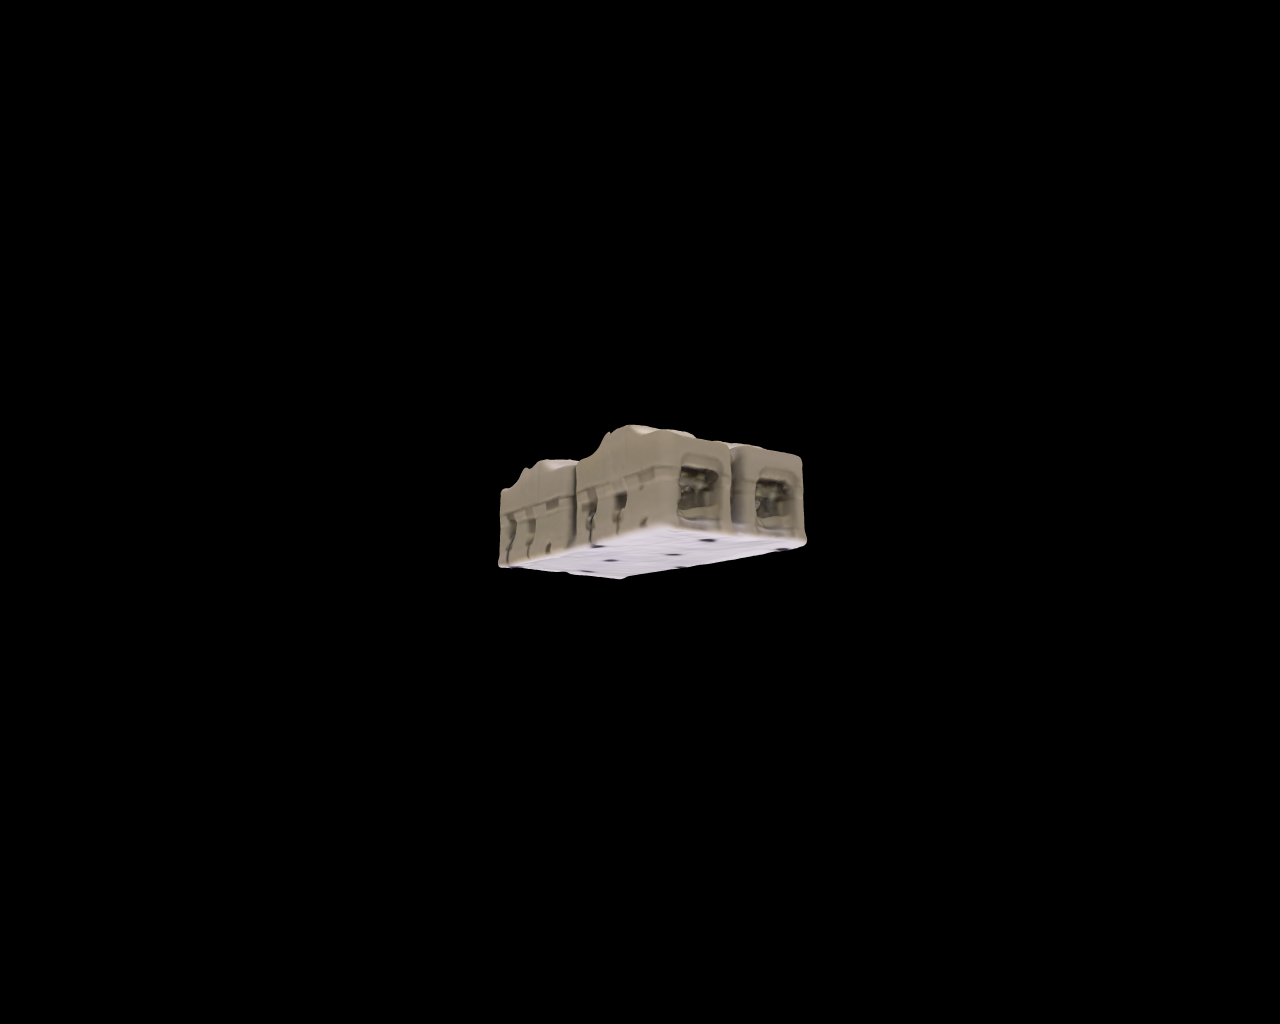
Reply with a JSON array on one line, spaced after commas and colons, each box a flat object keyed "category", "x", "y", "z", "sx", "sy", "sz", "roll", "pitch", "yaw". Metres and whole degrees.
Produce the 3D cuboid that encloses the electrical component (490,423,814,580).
[{"category": "electrical component", "x": 0.001, "y": -0.003, "z": 0.650, "sx": 0.105, "sy": 0.060, "sz": 0.186, "roll": 8, "pitch": -14, "yaw": -35}]
